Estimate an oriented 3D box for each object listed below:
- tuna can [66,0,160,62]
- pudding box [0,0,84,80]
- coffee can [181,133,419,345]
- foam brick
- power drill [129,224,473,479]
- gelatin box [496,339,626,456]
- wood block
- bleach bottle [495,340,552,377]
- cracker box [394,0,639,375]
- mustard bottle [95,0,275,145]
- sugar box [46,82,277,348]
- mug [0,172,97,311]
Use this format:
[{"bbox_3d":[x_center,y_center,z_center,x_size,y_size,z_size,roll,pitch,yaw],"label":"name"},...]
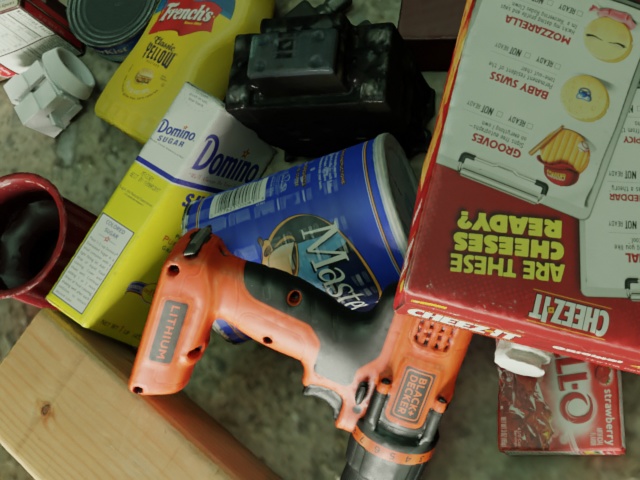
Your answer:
[{"bbox_3d":[-0.158,-0.187,0.855,0.086,0.033,0.086,-7,71,20],"label":"tuna can"},{"bbox_3d":[-0.261,-0.168,0.859,0.114,0.090,0.039,-15,69,17],"label":"pudding box"},{"bbox_3d":[-0.005,0.001,0.696,0.140,0.102,0.103,-18,68,16],"label":"coffee can"},{"bbox_3d":[0.098,-0.149,0.730,0.078,0.053,0.051,5,76,22],"label":"foam brick"},{"bbox_3d":[-0.015,0.083,0.643,0.187,0.057,0.184,18,109,0],"label":"power drill"},{"bbox_3d":[0.146,0.085,0.650,0.073,0.030,0.089,-4,72,20],"label":"gelatin box"},{"bbox_3d":[-0.121,0.144,0.706,0.206,0.090,0.091,36,90,27],"label":"wood block"},{"bbox_3d":[0.142,-0.043,0.646,0.102,0.068,0.250,18,72,0],"label":"bleach bottle"},{"bbox_3d":[0.143,-0.046,0.578,0.164,0.072,0.213,14,76,2],"label":"cracker box"},{"bbox_3d":[-0.087,-0.156,0.798,0.096,0.058,0.191,30,88,41],"label":"mustard bottle"},{"bbox_3d":[-0.106,-0.013,0.747,0.048,0.093,0.176,33,88,26],"label":"sugar box"},{"bbox_3d":[-0.212,-0.001,0.792,0.117,0.081,0.093,42,92,27],"label":"mug"}]
